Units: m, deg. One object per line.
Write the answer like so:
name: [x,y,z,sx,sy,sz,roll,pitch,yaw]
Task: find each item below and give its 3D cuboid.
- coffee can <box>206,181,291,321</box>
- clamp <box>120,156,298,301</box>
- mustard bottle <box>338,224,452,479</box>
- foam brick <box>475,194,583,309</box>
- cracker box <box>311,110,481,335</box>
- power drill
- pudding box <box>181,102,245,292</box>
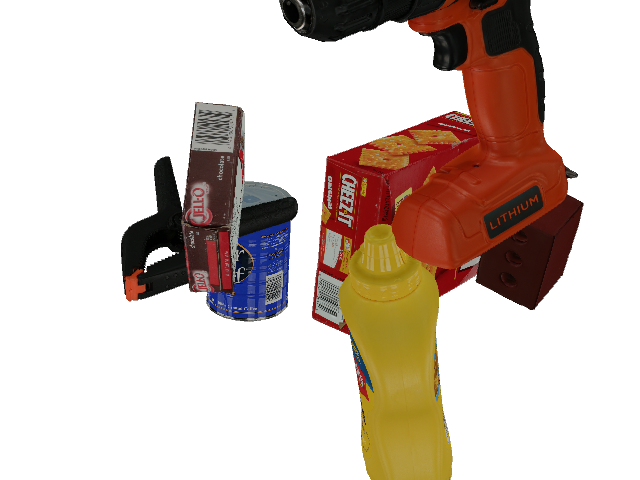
coffee can: [-0.087,0.012,1.293,0.103,0.140,0.103,2,26,-1]
clamp: [-0.141,-0.013,1.061,0.165,0.036,0.209,22,40,21]
mustard bottle: [0.046,0.070,0.644,0.058,0.191,0.096,-7,39,2]
foam brick: [0.157,0.001,0.806,0.053,0.078,0.051,28,47,25]
cracker box: [0.088,-0.019,1.015,0.072,0.164,0.213,23,30,34]
power drill: [0.066,-0.082,0.539,0.184,0.187,0.057,-28,39,-27]
pudding box: [-0.078,-0.031,0.786,0.039,0.113,0.090,5,-34,-1]
